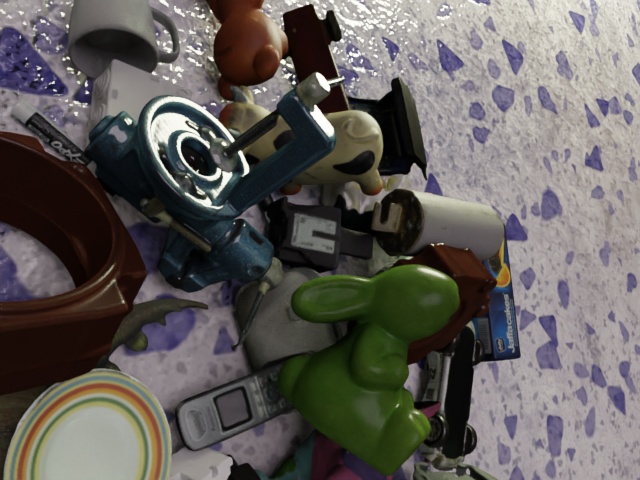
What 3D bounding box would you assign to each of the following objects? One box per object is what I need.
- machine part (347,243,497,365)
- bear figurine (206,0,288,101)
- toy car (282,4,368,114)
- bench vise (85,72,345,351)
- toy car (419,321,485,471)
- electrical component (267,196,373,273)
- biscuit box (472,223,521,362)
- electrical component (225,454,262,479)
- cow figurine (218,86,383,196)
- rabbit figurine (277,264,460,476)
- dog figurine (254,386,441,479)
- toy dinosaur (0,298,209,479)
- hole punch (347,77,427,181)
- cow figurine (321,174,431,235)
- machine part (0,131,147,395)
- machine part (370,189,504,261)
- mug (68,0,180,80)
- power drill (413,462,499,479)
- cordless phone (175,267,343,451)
[{"bbox_3d":[0.120,0.081,0.626,0.179,0.179,0.056,-3,45,-36],"label":"machine part"},{"bbox_3d":[-0.071,-0.267,0.620,0.132,0.120,0.195,-16,89,-41],"label":"bear figurine"},{"bbox_3d":[0.002,-0.195,0.678,0.089,0.053,0.202,-19,85,7],"label":"toy car"},{"bbox_3d":[-0.073,-0.048,0.466,0.223,0.241,0.129,51,30,-15],"label":"bench vise"},{"bbox_3d":[0.169,0.193,0.702,0.073,0.056,0.201,27,64,-33],"label":"toy car"},{"bbox_3d":[-0.001,-0.002,0.609,0.119,0.048,0.075,8,77,-28],"label":"electrical component"},{"bbox_3d":[0.238,0.073,0.778,0.063,0.059,0.202,8,73,-33],"label":"biscuit box"},{"bbox_3d":[-0.071,0.251,0.511,0.021,0.094,0.063,-8,120,-39],"label":"electrical component"},{"bbox_3d":[-0.029,-0.105,0.585,0.195,0.127,0.085,3,67,9],"label":"cow figurine"},{"bbox_3d":[0.050,0.091,0.495,0.159,0.121,0.170,33,90,11],"label":"rabbit figurine"},{"bbox_3d":[0.047,0.246,0.571,0.219,0.108,0.191,-23,90,-40],"label":"dog figurine"},{"bbox_3d":[-0.255,0.178,0.384,0.198,0.105,0.471,51,51,-22],"label":"toy dinosaur"},{"bbox_3d":[0.090,-0.145,0.731,0.115,0.092,0.142,8,67,-65],"label":"hole punch"},{"bbox_3d":[0.079,-0.037,0.692,0.167,0.068,0.098,14,75,-28],"label":"cow figurine"},{"bbox_3d":[-0.243,0.005,0.375,0.201,0.087,0.202,-1,47,-51],"label":"machine part"},{"bbox_3d":[0.147,-0.014,0.652,0.243,0.079,0.079,4,75,-42],"label":"machine part"},{"bbox_3d":[-0.198,-0.225,0.543,0.109,0.081,0.107,-2,70,-30],"label":"mug"},{"bbox_3d":[0.144,0.362,0.603,0.232,0.086,0.207,16,95,-25],"label":"power drill"},{"bbox_3d":[-0.068,0.116,0.541,0.184,0.089,0.146,-16,87,-33],"label":"cordless phone"}]
